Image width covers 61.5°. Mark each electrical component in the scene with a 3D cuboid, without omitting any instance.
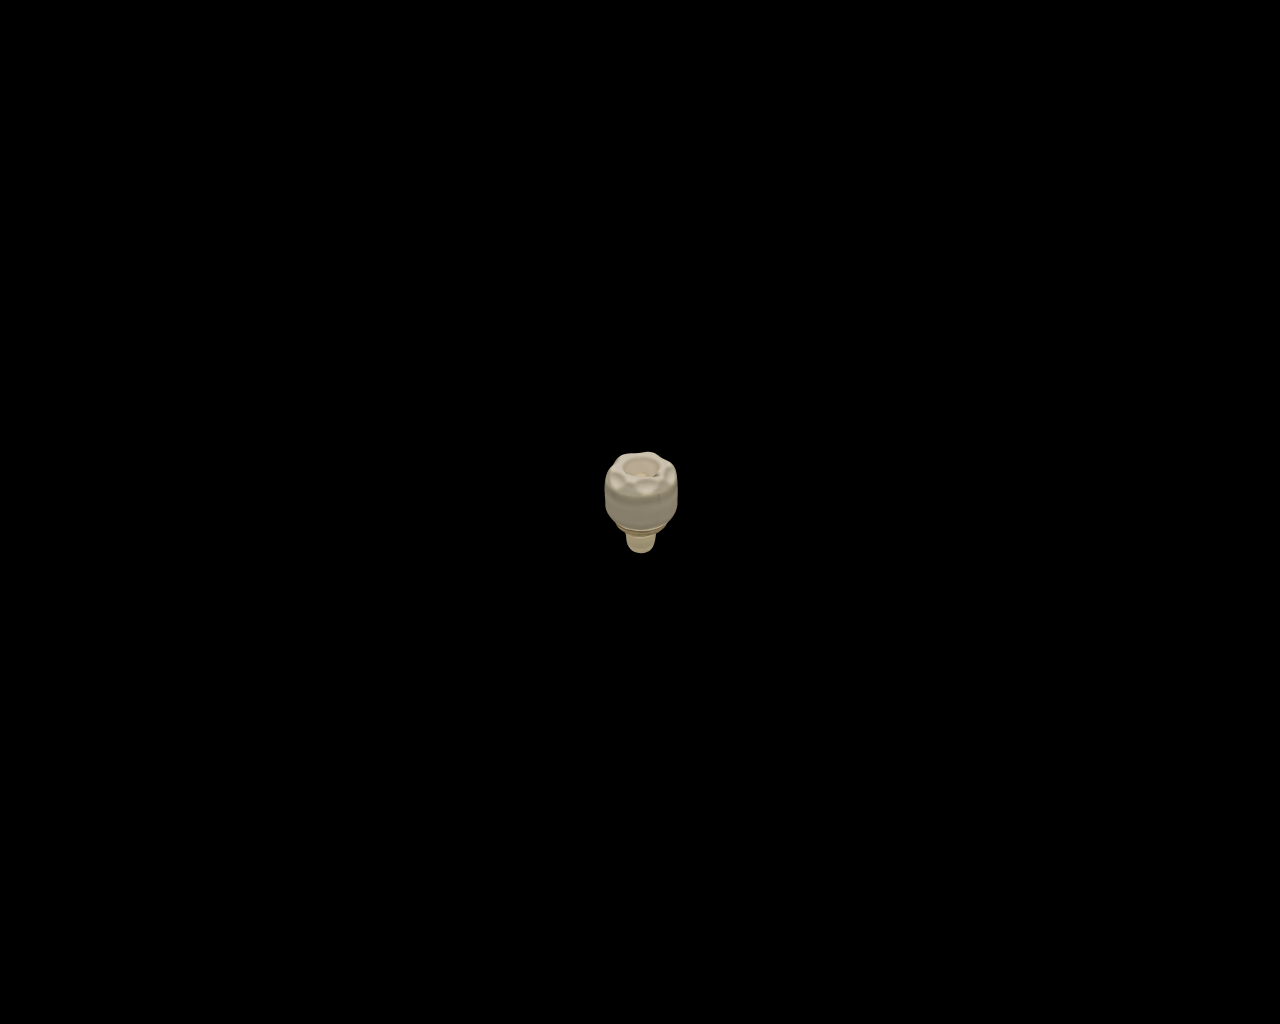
[{"bbox_3d":[0.001,-0.003,0.650,0.043,0.062,0.043,0,33,0],"label":"electrical component"}]
